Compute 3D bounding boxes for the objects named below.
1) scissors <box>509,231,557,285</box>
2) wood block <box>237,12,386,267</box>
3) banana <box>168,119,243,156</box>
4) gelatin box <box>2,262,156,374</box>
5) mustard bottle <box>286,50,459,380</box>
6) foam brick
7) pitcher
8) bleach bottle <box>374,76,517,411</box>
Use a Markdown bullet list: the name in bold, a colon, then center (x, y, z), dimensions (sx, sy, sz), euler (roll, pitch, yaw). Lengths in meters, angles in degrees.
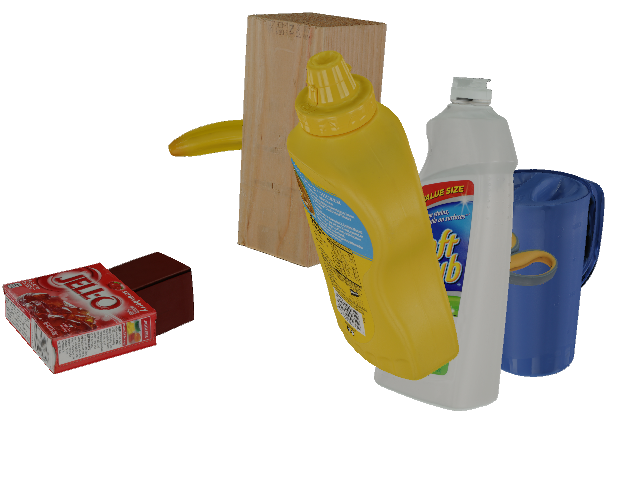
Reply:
- **scissors**: center (0.154, 0.025, 1.095), dimensions (0.201, 0.016, 0.096), euler (-7, 41, -28)
- **wood block**: center (-0.010, -0.093, 0.950), dimensions (0.090, 0.206, 0.090), euler (17, 22, 37)
- **banana**: center (-0.083, -0.119, 1.284), dimensions (0.198, 0.037, 0.069), euler (8, 40, 16)
- **gelatin box**: center (-0.161, 0.049, 0.712), dimensions (0.073, 0.030, 0.089), euler (-14, 29, -32)
- **mustard bottle**: center (0.023, -0.017, 0.583), dimensions (0.058, 0.191, 0.096), euler (-29, 39, -14)
- **foam brick**: center (-0.156, 0.050, 0.923), dimensions (0.078, 0.051, 0.053), euler (-22, 30, -34)
- **pitcher**: center (0.272, 0.038, 1.324), dimensions (0.149, 0.243, 0.145), euler (2, 24, 15)
- **bleach bottle**: center (0.101, -0.001, 0.834), dimensions (0.067, 0.251, 0.103), euler (-6, 14, -43)
